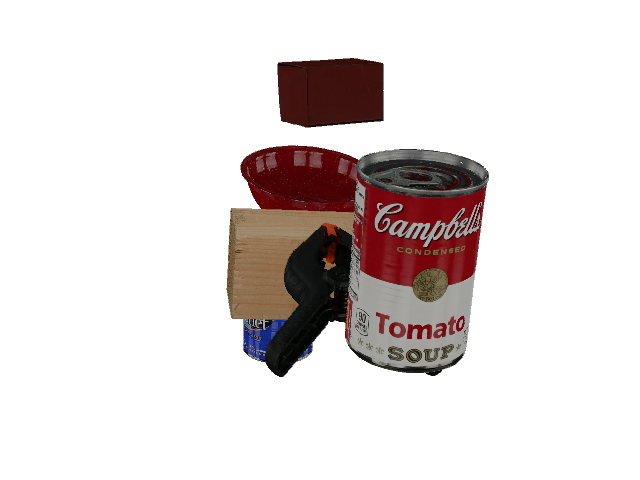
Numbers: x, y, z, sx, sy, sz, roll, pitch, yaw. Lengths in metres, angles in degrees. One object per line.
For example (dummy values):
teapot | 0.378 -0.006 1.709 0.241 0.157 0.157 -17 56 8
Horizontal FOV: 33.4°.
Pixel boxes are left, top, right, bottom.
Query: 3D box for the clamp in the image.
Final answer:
clamp | 0.026 0.043 0.757 0.120 0.039 0.171 10 33 -4

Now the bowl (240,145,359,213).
bowl | -0.016 -0.056 1.245 0.162 0.055 0.162 6 27 -3

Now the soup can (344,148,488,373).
soup can | 0.049 0.010 0.564 0.068 0.102 0.068 3 22 -1

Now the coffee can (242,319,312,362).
coffee can | -0.059 0.090 1.522 0.103 0.140 0.103 2 22 -1

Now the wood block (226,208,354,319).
wood block | 0.013 0.025 1.065 0.206 0.091 0.090 2 17 -9

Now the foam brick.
foam brick | 0.009 -0.127 0.916 0.078 0.051 0.053 -8 17 -28
